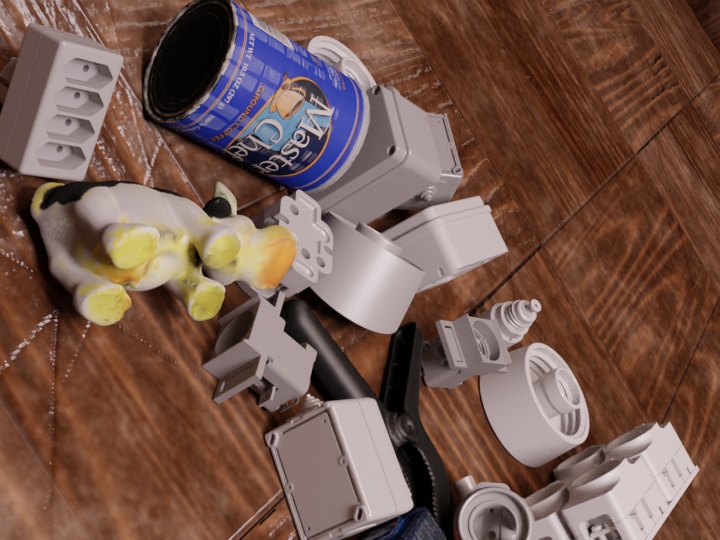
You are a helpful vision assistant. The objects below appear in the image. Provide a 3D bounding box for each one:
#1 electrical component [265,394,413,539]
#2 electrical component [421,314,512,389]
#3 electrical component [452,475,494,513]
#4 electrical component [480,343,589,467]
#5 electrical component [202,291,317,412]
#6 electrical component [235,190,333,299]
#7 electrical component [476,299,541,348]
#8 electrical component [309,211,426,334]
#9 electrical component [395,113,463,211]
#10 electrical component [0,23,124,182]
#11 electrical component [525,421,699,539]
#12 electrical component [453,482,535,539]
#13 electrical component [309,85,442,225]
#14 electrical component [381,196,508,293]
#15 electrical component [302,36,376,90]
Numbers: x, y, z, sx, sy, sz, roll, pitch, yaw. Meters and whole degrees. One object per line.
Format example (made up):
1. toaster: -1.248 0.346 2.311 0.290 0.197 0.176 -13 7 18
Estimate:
1. electrical component: -0.014 0.127 0.719 0.061 0.062 0.096 4 61 -53
2. electrical component: 0.085 0.071 0.903 0.081 0.064 0.042 12 53 -50
3. electrical component: 0.093 0.190 0.833 0.048 0.048 0.062 3 55 -54
4. electrical component: 0.166 0.118 0.979 0.108 0.060 0.108 35 39 -34
5. electrical component: -0.065 0.059 0.725 0.064 0.042 0.081 43 35 -25
6. electrical component: -0.059 -0.013 0.779 0.058 0.057 0.078 36 38 -33
7. electrical component: 0.135 0.048 0.986 0.040 0.078 0.040 19 54 -28
8. electrical component: 0.000 0.000 0.836 0.099 0.064 0.099 32 4 -3
9. electrical component: 0.051 -0.093 0.985 0.062 0.061 0.096 4 51 -18
10. electrical component: -0.197 -0.108 0.661 0.076 0.083 0.047 31 16 34
11. electrical component: 0.212 0.196 0.934 0.186 0.105 0.060 -20 80 -58
12. electrical component: 0.096 0.189 0.775 0.057 0.058 0.078 83 11 -64
13. electrical component: 0.000 -0.088 0.874 0.057 0.113 0.078 24 46 -47
14. electrical component: 0.069 -0.021 0.946 0.113 0.078 0.057 -17 80 -58
15. electrical component: -0.023 -0.154 0.945 0.108 0.060 0.108 35 39 -34
